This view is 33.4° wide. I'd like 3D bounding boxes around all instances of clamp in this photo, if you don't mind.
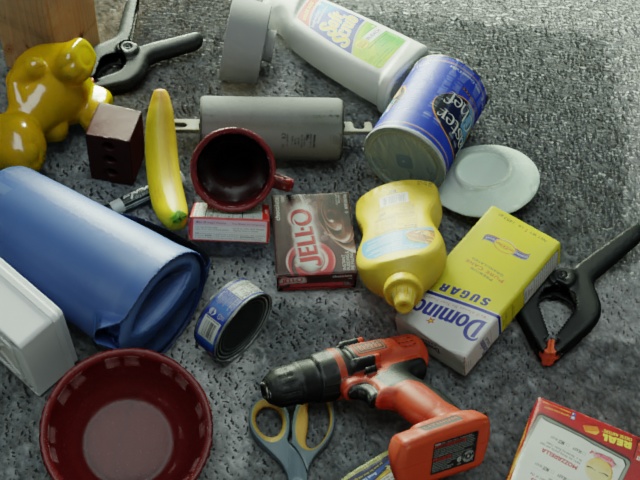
[{"bbox_3d":[0.276,0.045,1.180,0.164,0.036,0.210,4,52,8],"label":"clamp"},{"bbox_3d":[-0.247,-0.244,1.360,0.120,0.039,0.171,37,60,25],"label":"clamp"}]

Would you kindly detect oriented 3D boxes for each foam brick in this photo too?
[{"bbox_3d":[-0.236,-0.111,1.238,0.053,0.078,0.051,11,52,4],"label":"foam brick"}]

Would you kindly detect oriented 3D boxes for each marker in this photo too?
[{"bbox_3d":[-0.211,-0.048,1.229,0.121,0.020,0.020,-27,60,-22],"label":"marker"}]

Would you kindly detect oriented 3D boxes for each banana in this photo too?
[{"bbox_3d":[-0.171,-0.080,1.203,0.037,0.070,0.198,7,49,-29],"label":"banana"}]

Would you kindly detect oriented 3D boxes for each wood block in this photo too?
[{"bbox_3d":[-0.334,-0.295,1.288,0.090,0.206,0.090,24,55,13],"label":"wood block"}]

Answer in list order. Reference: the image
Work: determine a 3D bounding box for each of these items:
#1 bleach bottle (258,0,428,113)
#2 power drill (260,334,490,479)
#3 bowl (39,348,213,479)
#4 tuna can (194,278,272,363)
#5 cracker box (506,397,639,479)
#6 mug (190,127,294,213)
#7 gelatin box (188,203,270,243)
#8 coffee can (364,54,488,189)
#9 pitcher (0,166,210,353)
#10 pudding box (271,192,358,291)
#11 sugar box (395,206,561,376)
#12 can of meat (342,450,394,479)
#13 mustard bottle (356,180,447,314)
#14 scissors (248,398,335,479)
[{"bbox_3d":[0.010,-0.258,1.377,0.251,0.068,0.102,30,57,21],"label":"bleach bottle"},{"bbox_3d":[0.057,0.158,1.021,0.184,0.057,0.188,-12,30,-25],"label":"power drill"},{"bbox_3d":[-0.184,0.188,1.021,0.162,0.055,0.162,3,66,-7],"label":"bowl"},{"bbox_3d":[-0.090,0.082,1.099,0.034,0.086,0.086,35,59,22],"label":"tuna can"},{"bbox_3d":[0.242,0.275,0.989,0.164,0.072,0.213,21,56,12],"label":"cracker box"},{"bbox_3d":[-0.085,-0.079,1.193,0.117,0.093,0.081,15,9,-6],"label":"mug"},{"bbox_3d":[-0.100,-0.019,1.187,0.089,0.030,0.073,1,15,-3],"label":"gelatin box"},{"bbox_3d":[0.127,-0.138,1.268,0.103,0.103,0.140,24,55,13],"label":"coffee can"},{"bbox_3d":[-0.243,0.016,1.122,0.243,0.149,0.145,29,81,20],"label":"pitcher"},{"bbox_3d":[-0.008,0.001,1.194,0.090,0.039,0.113,-2,53,-5],"label":"pudding box"},{"bbox_3d":[0.170,0.052,1.143,0.093,0.048,0.176,31,64,28],"label":"sugar box"},{"bbox_3d":[0.069,0.250,1.004,0.102,0.057,0.084,-26,57,-22],"label":"can of meat"},{"bbox_3d":[0.087,0.011,1.146,0.096,0.058,0.191,-11,35,10],"label":"mustard bottle"},{"bbox_3d":[-0.039,0.230,1.036,0.096,0.016,0.201,13,53,7],"label":"scissors"}]
